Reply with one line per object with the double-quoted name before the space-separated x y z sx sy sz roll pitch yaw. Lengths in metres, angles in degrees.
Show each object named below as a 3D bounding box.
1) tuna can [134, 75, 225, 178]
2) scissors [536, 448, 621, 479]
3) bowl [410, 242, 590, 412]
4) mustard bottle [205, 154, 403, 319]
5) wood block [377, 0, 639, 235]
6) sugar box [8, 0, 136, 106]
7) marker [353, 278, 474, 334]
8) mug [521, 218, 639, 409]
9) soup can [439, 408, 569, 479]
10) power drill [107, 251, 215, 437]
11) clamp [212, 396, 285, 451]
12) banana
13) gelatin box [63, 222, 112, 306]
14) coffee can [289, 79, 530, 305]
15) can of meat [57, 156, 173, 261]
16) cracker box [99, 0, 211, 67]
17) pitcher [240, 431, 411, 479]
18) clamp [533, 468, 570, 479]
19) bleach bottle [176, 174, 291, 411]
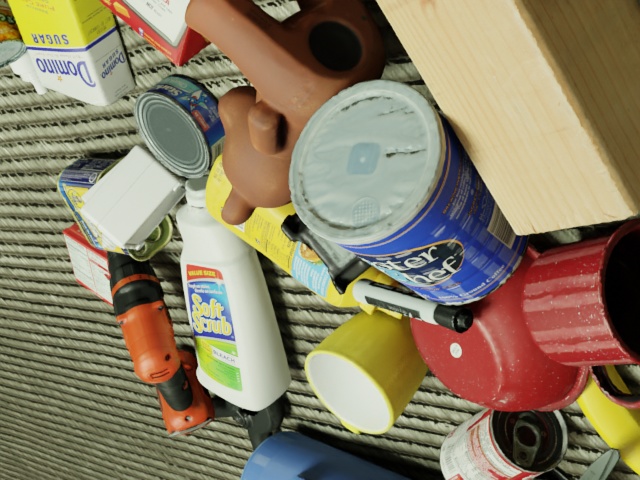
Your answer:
"tuna can" -0.117 -0.097 0.914 0.086 0.033 0.086 29 144 24
"scissors" 0.211 0.208 0.814 0.096 0.016 0.202 47 158 6
"bowl" 0.117 0.066 0.779 0.162 0.055 0.162 38 144 35
"mustard bottle" -0.005 0.001 0.872 0.192 0.058 0.096 37 149 13
"wood block" 0.113 -0.114 0.591 0.091 0.090 0.206 -10 118 53
"sugar box" -0.224 -0.203 0.909 0.093 0.048 0.176 21 139 33
"marker" 0.066 0.046 0.762 0.121 0.020 0.020 14 137 55
"mug" 0.186 0.049 0.677 0.082 0.093 0.117 -17 89 59
"soup can" 0.148 0.170 0.876 0.068 0.068 0.102 43 147 4
"power drill" -0.172 0.107 1.132 0.187 0.057 0.184 73 176 -50
"clamp" -0.071 0.196 1.173 0.120 0.039 0.172 41 147 5
"banana" 0.239 0.137 0.773 0.198 0.037 0.070 40 125 6
"gelatin box" -0.245 0.027 1.193 0.073 0.030 0.089 30 144 26
"coffee can" 0.060 -0.026 0.676 0.103 0.103 0.140 17 172 37
"can of meat" -0.205 -0.033 1.060 0.084 0.057 0.102 7 130 47
"cracker box" -0.115 -0.246 0.720 0.164 0.072 0.214 40 146 7
"pitcher" 0.028 0.277 1.067 0.243 0.144 0.149 18 119 41
"clamp" 0.268 0.267 0.870 0.165 0.036 0.210 12 140 58
"bleach bottle" -0.093 0.046 1.017 0.103 0.068 0.251 23 138 37
